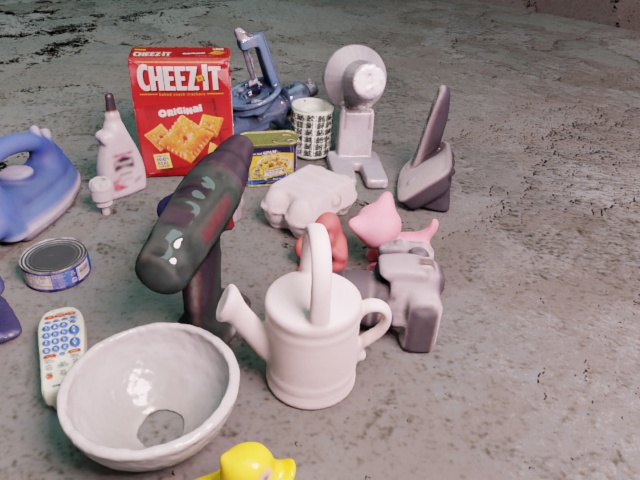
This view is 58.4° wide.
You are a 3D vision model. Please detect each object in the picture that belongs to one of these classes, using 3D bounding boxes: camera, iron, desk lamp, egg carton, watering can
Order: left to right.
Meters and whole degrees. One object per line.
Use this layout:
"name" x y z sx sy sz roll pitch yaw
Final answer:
"iron" -0.457 -0.101 0.870 0.118 0.141 0.258 9 34 10
"watering can" -0.015 0.075 0.588 0.173 0.194 0.100 -14 37 -24
"egg carton" -0.015 -0.063 0.908 0.107 0.069 0.151 24 39 28
"desk lamp" 0.071 -0.231 1.037 0.118 0.214 0.203 -2 34 -7
"camera" 0.078 0.055 0.709 0.137 0.101 0.143 3 34 0

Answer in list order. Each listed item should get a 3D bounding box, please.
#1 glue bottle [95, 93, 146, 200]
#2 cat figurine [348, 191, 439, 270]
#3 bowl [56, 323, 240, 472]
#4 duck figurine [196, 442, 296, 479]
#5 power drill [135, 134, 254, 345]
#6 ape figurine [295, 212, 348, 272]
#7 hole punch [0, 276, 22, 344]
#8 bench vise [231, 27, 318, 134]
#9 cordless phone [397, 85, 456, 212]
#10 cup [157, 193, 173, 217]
"glue bottle" -0.330 -0.154 0.929 0.037 0.173 0.078 27 41 32
"cat figurine" 0.101 -0.009 0.791 0.127 0.118 0.067 3 34 1
"bowl" -0.160 0.161 0.556 0.167 0.075 0.167 2 34 -1
"duck figurine" -0.066 0.207 0.484 0.104 0.086 0.077 0 34 -4
"power drill" -0.129 0.011 0.664 0.075 0.208 0.230 10 34 11
"ape figurine" 0.007 0.003 0.791 0.076 0.092 0.077 -26 43 -36
"hole punch" -0.411 0.075 0.653 0.101 0.091 0.108 -25 43 -35
"bench vise" -0.109 -0.320 1.153 0.121 0.220 0.208 30 42 35
"cordless phone" 0.184 -0.153 0.953 0.094 0.185 0.147 5 34 4
"cup" -0.173 -0.004 0.785 0.092 0.095 0.117 -3 34 -9
